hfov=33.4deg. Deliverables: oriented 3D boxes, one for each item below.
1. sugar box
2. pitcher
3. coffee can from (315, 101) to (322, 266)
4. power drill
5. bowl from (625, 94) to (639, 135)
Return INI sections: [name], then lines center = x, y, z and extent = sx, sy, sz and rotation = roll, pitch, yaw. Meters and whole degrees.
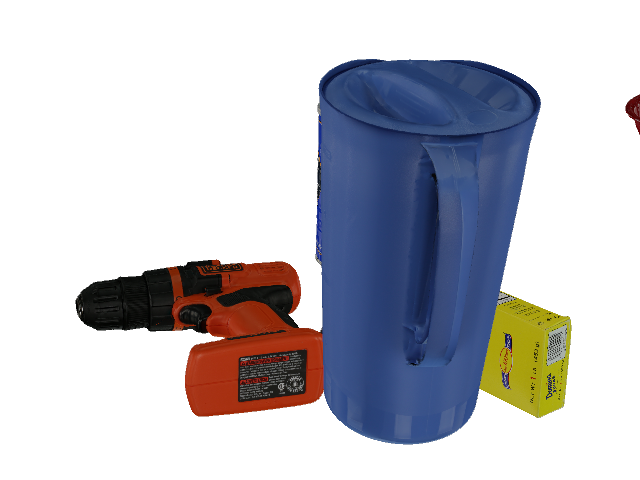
[sugar box]
center = 0.158, 0.093, 1.033
extent = 0.048, 0.093, 0.176
rotation = -15, 24, -39
[pitcher]
center = 0.061, 0.015, 0.687
extent = 0.145, 0.243, 0.149
rotation = 22, 35, 32
[coffee can]
center = 0.047, -0.050, 0.934
extent = 0.103, 0.140, 0.103
rotation = 1, 19, -1
[power drill]
center = -0.085, 0.066, 0.813
extent = 0.184, 0.057, 0.188
rotation = -7, 21, -17
[bowl]
center = 0.360, -0.097, 0.970
extent = 0.162, 0.055, 0.162
rotation = -4, 23, 2
